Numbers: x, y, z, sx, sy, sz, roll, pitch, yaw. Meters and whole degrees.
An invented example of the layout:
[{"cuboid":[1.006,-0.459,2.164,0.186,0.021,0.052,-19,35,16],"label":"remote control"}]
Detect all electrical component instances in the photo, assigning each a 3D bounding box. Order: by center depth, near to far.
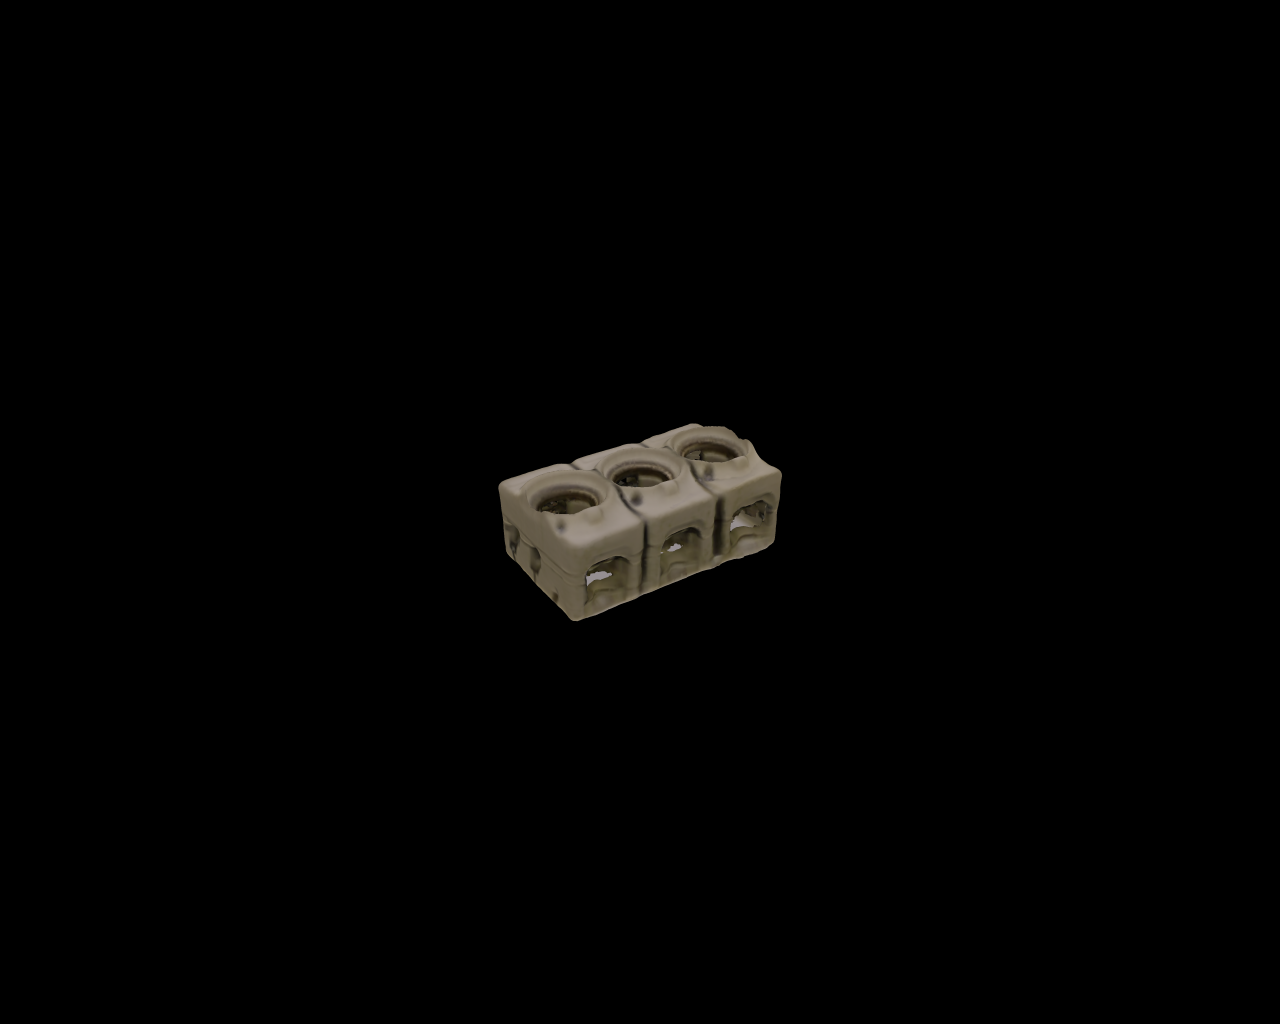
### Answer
[{"cuboid":[0.001,-0.003,0.650,0.150,0.061,0.089,-20,36,-29],"label":"electrical component"}]
